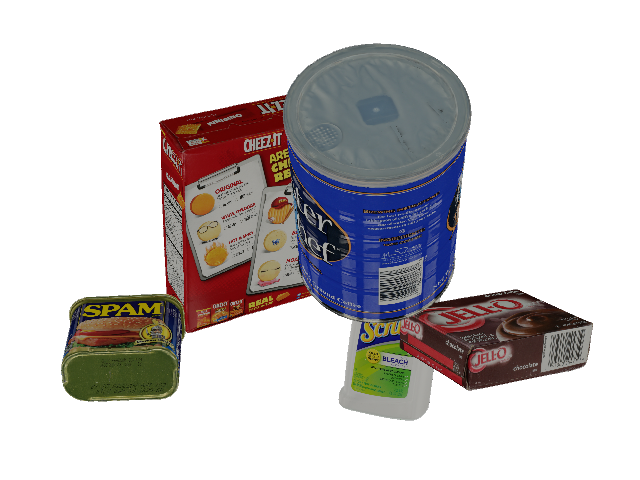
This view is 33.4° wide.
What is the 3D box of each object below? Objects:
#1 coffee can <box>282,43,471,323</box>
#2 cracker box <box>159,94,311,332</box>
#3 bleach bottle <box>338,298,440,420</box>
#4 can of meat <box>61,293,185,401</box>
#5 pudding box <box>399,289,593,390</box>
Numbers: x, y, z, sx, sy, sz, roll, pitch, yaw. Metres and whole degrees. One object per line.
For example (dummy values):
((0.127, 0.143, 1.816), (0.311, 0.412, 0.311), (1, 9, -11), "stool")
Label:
((0.033, -0.031, 0.635), (0.103, 0.103, 0.140), (0, -36, 3), "coffee can")
((-0.071, -0.029, 1.052), (0.164, 0.214, 0.072), (-15, 40, -24), "cracker box")
((0.079, 0.064, 1.158), (0.103, 0.251, 0.068), (8, 15, 20), "bleach bottle")
((-0.169, 0.093, 0.918), (0.102, 0.057, 0.084), (-2, 29, -4), "can of meat")
((0.128, 0.071, 0.788), (0.113, 0.039, 0.090), (-5, 17, -28), "pudding box")
